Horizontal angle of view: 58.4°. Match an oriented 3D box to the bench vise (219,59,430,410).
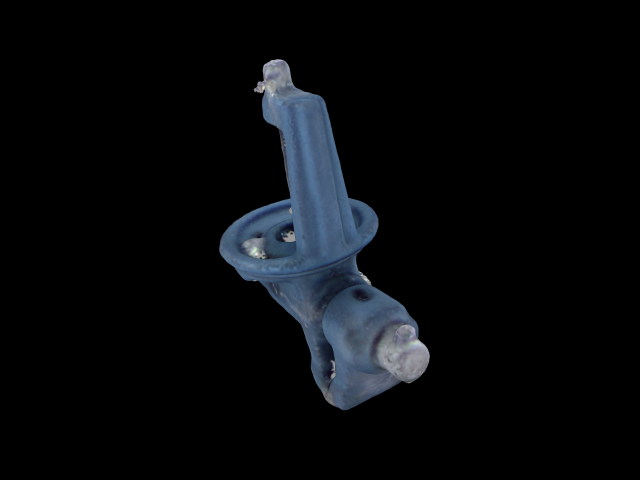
[{"bbox_3d":[0.012,-0.004,0.407,0.206,0.220,0.122,29,48,30],"label":"bench vise"}]
